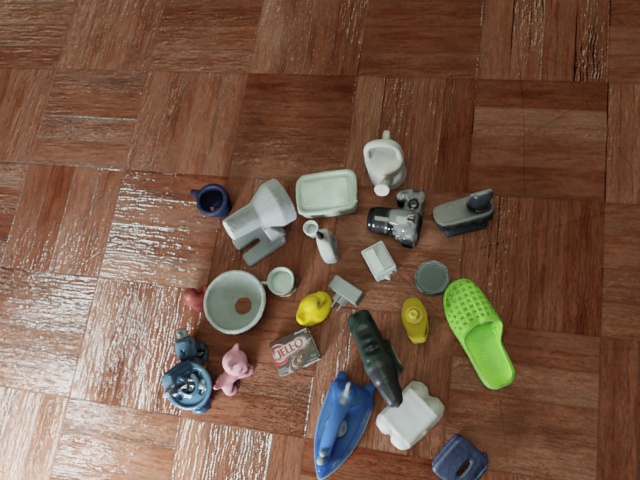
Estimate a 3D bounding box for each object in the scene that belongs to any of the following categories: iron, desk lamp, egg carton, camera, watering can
[{"bbox_3d":[0.037,0.442,1.333,0.118,0.142,0.258,19,79,16],"label":"iron"},{"bbox_3d":[-0.151,-0.043,1.468,0.203,0.214,0.117,-37,71,0],"label":"desk lamp"},{"bbox_3d":[0.212,0.413,1.344,0.150,0.069,0.107,-45,71,-3],"label":"egg carton"},{"bbox_3d":[0.193,-0.064,1.463,0.136,0.101,0.143,9,77,14],"label":"camera"},{"bbox_3d":[0.166,-0.198,1.457,0.101,0.194,0.173,-19,72,6],"label":"watering can"}]

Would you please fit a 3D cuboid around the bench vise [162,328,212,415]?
[{"bbox_3d":[-0.345,0.324,1.403,0.121,0.220,0.207,-32,71,2],"label":"bench vise"}]

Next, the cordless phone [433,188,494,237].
[{"bbox_3d":[0.350,-0.082,1.392,0.147,0.185,0.094,-18,72,6],"label":"cordless phone"}]

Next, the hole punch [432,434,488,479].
[{"bbox_3d":[0.317,0.502,1.286,0.101,0.091,0.109,40,86,19],"label":"hole punch"}]

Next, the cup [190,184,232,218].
[{"bbox_3d":[-0.293,-0.102,1.576,0.117,0.095,0.092,20,80,16],"label":"cup"}]

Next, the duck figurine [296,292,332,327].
[{"bbox_3d":[-0.021,0.171,1.450,0.104,0.086,0.077,-44,71,-3],"label":"duck figurine"}]

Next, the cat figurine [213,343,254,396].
[{"bbox_3d":[-0.221,0.325,1.431,0.067,0.118,0.128,37,85,19],"label":"cat figurine"}]

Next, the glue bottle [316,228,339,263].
[{"bbox_3d":[0.013,0.005,1.443,0.037,0.173,0.078,-9,73,10],"label":"glue bottle"}]

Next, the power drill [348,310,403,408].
[{"bbox_3d":[0.138,0.277,1.323,0.075,0.209,0.229,-27,71,4],"label":"power drill"}]

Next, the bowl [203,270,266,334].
[{"bbox_3d":[-0.213,0.166,1.496,0.167,0.075,0.167,-3,74,11],"label":"bowl"}]

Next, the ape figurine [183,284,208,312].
[{"bbox_3d":[-0.329,0.151,1.515,0.077,0.092,0.076,-15,72,7],"label":"ape figurine"}]
